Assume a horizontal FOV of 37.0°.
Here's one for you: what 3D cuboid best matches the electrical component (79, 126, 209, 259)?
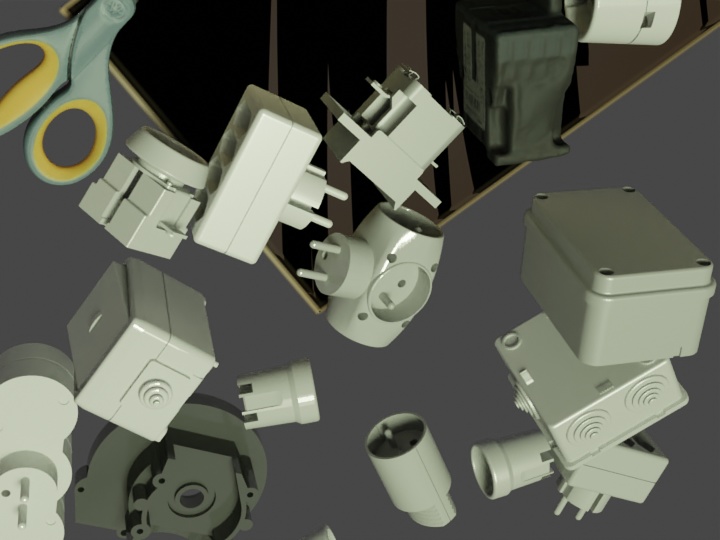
[{"bbox_3d":[-0.113,-0.043,0.581,0.055,0.066,0.048,-57,151,8],"label":"electrical component"}]

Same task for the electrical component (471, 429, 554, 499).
[{"bbox_3d":[0.105,0.132,0.739,0.046,0.040,0.040,-14,120,-15],"label":"electrical component"}]

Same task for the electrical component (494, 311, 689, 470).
[{"bbox_3d":[0.143,0.063,0.680,0.100,0.099,0.048,-31,133,2],"label":"electrical component"}]

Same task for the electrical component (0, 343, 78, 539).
[{"bbox_3d":[-0.196,0.120,0.631,0.052,0.073,0.138,5,115,-17],"label":"electrical component"}]

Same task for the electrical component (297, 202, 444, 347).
[{"bbox_3d":[0.000,0.000,0.634,0.079,0.044,0.077,12,114,-35],"label":"electrical component"}]

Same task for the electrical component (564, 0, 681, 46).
[{"bbox_3d":[0.144,-0.152,0.594,0.047,0.055,0.055,-4,118,-9],"label":"electrical component"}]

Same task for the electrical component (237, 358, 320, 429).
[{"bbox_3d":[-0.051,0.078,0.669,0.046,0.040,0.040,-10,119,-4],"label":"electrical component"}]

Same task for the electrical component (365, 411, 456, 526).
[{"bbox_3d":[0.038,0.139,0.721,0.043,0.043,0.081,-25,120,-1],"label":"electrical component"}]

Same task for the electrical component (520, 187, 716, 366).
[{"bbox_3d":[0.150,0.000,0.640,0.078,0.113,0.057,-5,121,-13],"label":"electrical component"}]

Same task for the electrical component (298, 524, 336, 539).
[{"bbox_3d":[-0.046,0.206,0.736,0.065,0.044,0.044,-21,120,2],"label":"electrical component"}]

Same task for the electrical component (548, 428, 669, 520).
[{"bbox_3d":[0.163,0.144,0.755,0.066,0.047,0.076,17,111,-22],"label":"electrical component"}]

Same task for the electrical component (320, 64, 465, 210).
[{"bbox_3d":[0.021,-0.077,0.606,0.064,0.042,0.081,-46,119,9],"label":"electrical component"}]

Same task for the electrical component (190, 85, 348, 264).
[{"bbox_3d":[-0.044,-0.046,0.601,0.076,0.047,0.083,22,109,-24],"label":"electrical component"}]

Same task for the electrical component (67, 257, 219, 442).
[{"bbox_3d":[-0.124,0.044,0.598,0.061,0.096,0.061,31,106,-26],"label":"electrical component"}]
